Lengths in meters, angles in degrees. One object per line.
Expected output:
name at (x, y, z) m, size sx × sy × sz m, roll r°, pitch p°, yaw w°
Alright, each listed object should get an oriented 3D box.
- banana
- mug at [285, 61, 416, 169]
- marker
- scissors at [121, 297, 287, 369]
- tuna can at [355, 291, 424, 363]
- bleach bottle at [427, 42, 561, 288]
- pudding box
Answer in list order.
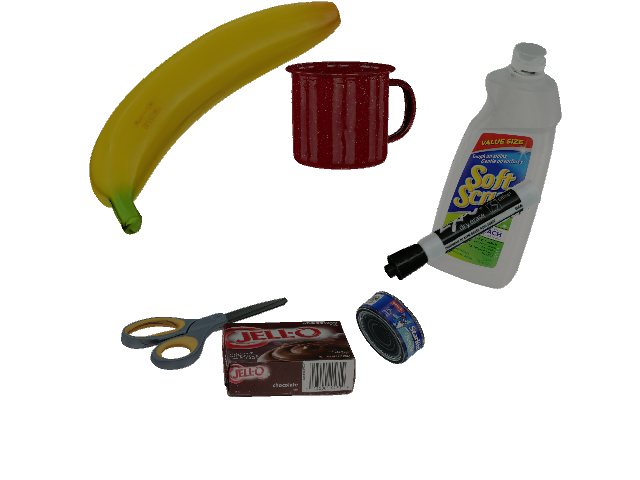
banana at (-0.067, -0.078, 0.594) m, size 0.070 × 0.197 × 0.037 m, roll 27°, pitch -31°, yaw 20°
mug at (0.028, -0.108, 0.914) m, size 0.117 × 0.081 × 0.093 m, roll -7°, pitch 17°, yaw -23°
marker at (0.098, -0.007, 0.739) m, size 0.121 × 0.020 × 0.020 m, roll -29°, pitch 5°, yaw -10°
scissors at (-0.111, 0.099, 1.148) m, size 0.201 × 0.016 × 0.096 m, roll -6°, pitch 31°, yaw -24°
tuna can at (0.082, 0.105, 1.277) m, size 0.033 × 0.086 × 0.086 m, roll -37°, pitch 17°, yaw -24°
bleach bottle at (0.170, -0.076, 1.042) m, size 0.103 × 0.251 × 0.068 m, roll 22°, pitch 38°, yaw 19°
pudding box at (-0.031, 0.104, 0.953) m, size 0.113 × 0.039 × 0.090 m, roll 1°, pitch 18°, yaw -8°
